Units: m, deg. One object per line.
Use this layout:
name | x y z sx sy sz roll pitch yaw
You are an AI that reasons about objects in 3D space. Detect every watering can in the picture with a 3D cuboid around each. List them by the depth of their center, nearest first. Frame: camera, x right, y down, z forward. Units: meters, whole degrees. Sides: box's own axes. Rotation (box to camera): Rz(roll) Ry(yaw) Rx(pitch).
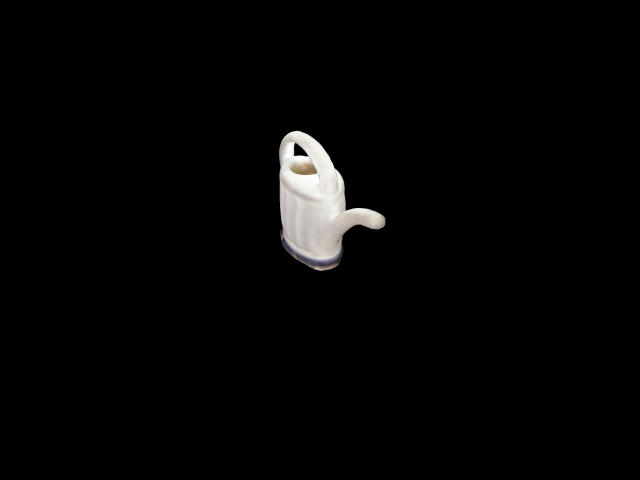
watering can | 0.003 -0.043 0.850 0.104 0.219 0.354 -14 37 -19
